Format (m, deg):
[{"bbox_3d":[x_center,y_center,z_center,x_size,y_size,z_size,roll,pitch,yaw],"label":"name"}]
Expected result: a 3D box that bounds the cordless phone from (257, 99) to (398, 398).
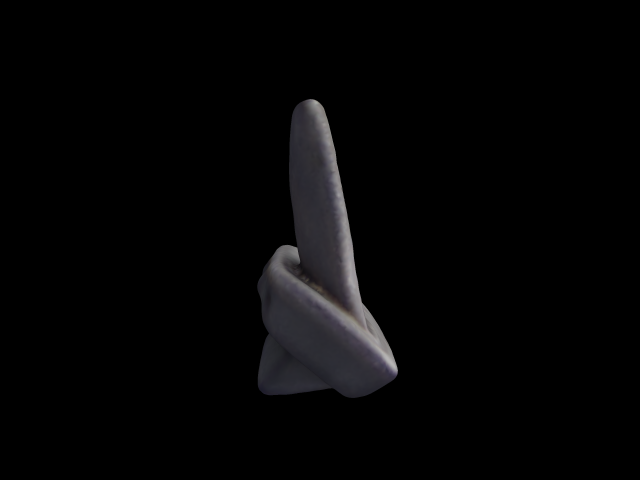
[{"bbox_3d":[0.004,0.001,0.400,0.094,0.185,0.147,-1,7,-4],"label":"cordless phone"}]
